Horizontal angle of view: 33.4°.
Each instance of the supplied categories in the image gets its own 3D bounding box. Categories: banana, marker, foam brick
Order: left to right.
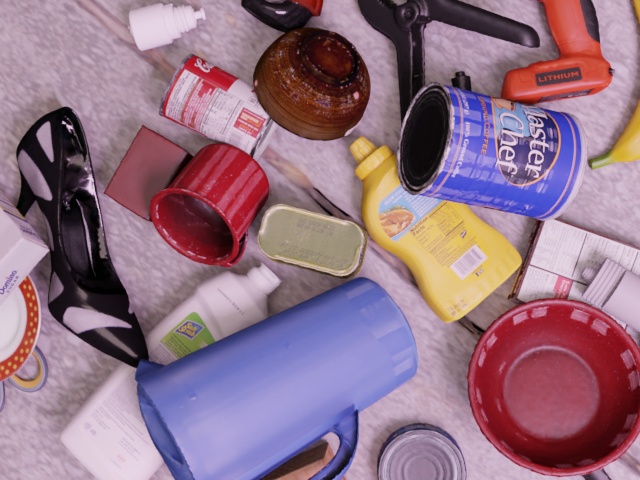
[{"bbox_3d":[-0.164,-0.062,1.033,0.051,0.053,0.078,29,88,3],"label":"foam brick"},{"bbox_3d":[0.144,-0.104,1.034,0.020,0.020,0.121,-8,88,3],"label":"marker"},{"bbox_3d":[0.313,-0.158,1.018,0.069,0.037,0.198,13,89,3],"label":"banana"}]

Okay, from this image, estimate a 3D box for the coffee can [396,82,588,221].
[{"bbox_3d":[0.154,-0.079,0.968,0.140,0.103,0.103,10,89,-21],"label":"coffee can"}]

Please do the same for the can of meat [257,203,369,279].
[{"bbox_3d":[-0.007,0.001,1.007,0.102,0.084,0.057,14,89,4],"label":"can of meat"}]

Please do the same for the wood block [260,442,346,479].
[{"bbox_3d":[0.009,0.307,0.996,0.091,0.090,0.206,-25,88,3],"label":"wood block"}]

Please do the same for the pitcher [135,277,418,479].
[{"bbox_3d":[-0.030,0.139,0.953,0.242,0.145,0.149,-27,108,-19],"label":"pitcher"}]

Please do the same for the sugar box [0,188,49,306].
[{"bbox_3d":[-0.338,-0.016,1.009,0.093,0.048,0.176,-47,63,4],"label":"sugar box"}]

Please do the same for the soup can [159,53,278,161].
[{"bbox_3d":[-0.094,-0.125,1.023,0.102,0.068,0.068,29,90,3],"label":"soup can"}]

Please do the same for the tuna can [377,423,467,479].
[{"bbox_3d":[0.097,0.220,1.021,0.086,0.033,0.086,0,88,4],"label":"tuna can"}]

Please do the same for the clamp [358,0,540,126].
[{"bbox_3d":[0.089,-0.205,1.015,0.210,0.036,0.165,52,122,15],"label":"clamp"}]

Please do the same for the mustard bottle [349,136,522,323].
[{"bbox_3d":[0.096,-0.021,1.014,0.096,0.058,0.191,-40,87,-10],"label":"mustard bottle"}]

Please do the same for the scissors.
[{"bbox_3d":[-0.324,0.074,1.056,0.096,0.016,0.202,-8,88,1],"label":"scissors"}]

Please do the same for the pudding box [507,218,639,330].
[{"bbox_3d":[0.247,0.035,1.016,0.113,0.039,0.090,20,89,1],"label":"pudding box"}]

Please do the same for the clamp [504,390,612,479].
[{"bbox_3d":[0.255,0.181,1.012,0.171,0.039,0.120,31,80,5],"label":"clamp"}]

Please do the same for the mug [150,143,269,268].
[{"bbox_3d":[-0.096,-0.028,1.007,0.093,0.081,0.117,3,133,31],"label":"mug"}]

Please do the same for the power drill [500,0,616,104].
[{"bbox_3d":[0.198,-0.225,1.015,0.184,0.057,0.187,-7,89,6],"label":"power drill"}]

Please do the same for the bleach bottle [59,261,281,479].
[{"bbox_3d":[-0.128,0.125,1.022,0.102,0.068,0.251,44,88,-1],"label":"bleach bottle"}]

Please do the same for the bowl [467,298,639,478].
[{"bbox_3d":[0.215,0.137,0.978,0.162,0.055,0.162,-2,74,5],"label":"bowl"}]
